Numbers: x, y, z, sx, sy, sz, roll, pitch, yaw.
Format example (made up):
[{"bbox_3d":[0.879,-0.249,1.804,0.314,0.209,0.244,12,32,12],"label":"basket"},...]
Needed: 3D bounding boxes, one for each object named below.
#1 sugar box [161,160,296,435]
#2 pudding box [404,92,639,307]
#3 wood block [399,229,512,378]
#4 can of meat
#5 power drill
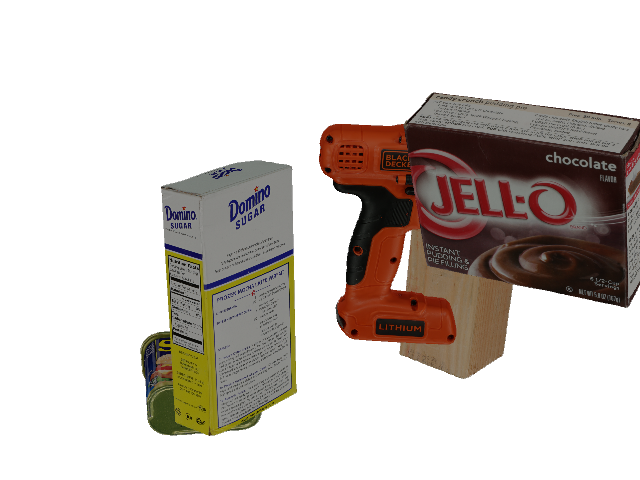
[{"bbox_3d":[-0.062,0.038,0.745,0.048,0.176,0.093,12,22,37],"label":"sugar box"},{"bbox_3d":[0.102,-0.022,0.526,0.114,0.090,0.039,10,43,29],"label":"pudding box"},{"bbox_3d":[0.155,0.032,1.170,0.090,0.206,0.090,18,24,34],"label":"wood block"},{"bbox_3d":[-0.103,0.122,0.925,0.102,0.057,0.084,-4,27,-9],"label":"can of meat"},{"bbox_3d":[0.087,-0.007,0.908,0.184,0.188,0.057,3,16,-1],"label":"power drill"}]
